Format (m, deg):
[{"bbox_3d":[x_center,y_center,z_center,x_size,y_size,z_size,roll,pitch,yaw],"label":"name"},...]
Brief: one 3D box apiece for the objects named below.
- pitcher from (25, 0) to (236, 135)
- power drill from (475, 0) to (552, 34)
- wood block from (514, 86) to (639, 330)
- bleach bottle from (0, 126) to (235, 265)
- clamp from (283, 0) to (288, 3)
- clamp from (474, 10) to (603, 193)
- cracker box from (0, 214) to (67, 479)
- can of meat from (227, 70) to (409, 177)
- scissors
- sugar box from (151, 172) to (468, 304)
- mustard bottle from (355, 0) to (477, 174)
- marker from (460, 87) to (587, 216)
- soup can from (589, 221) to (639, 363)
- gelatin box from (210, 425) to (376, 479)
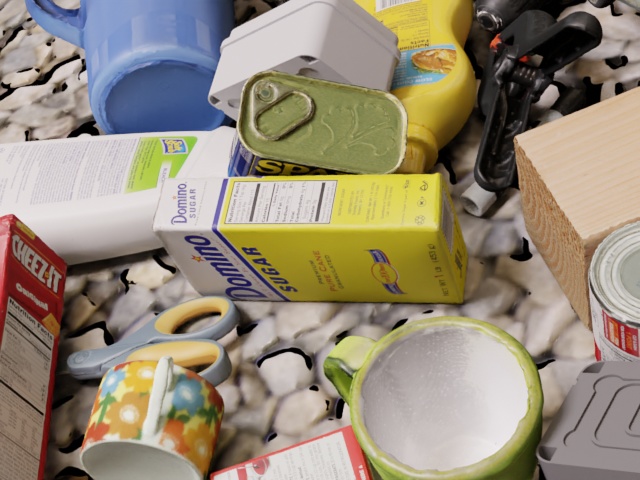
[{"bbox_3d":[-0.138,-0.186,0.832,0.149,0.144,0.243,-29,48,22],"label":"pitcher"},{"bbox_3d":[0.227,-0.195,0.768,0.188,0.057,0.184,25,62,33],"label":"power drill"},{"bbox_3d":[0.228,-0.041,0.618,0.206,0.090,0.091,-22,48,-2],"label":"wood block"},{"bbox_3d":[-0.130,-0.029,0.743,0.251,0.068,0.102,-4,50,12],"label":"bleach bottle"},{"bbox_3d":[-0.041,-0.226,0.840,0.036,0.164,0.210,-37,32,30],"label":"clamp"},{"bbox_3d":[0.137,-0.114,0.692,0.120,0.039,0.171,-52,15,29],"label":"clamp"},{"bbox_3d":[-0.250,0.101,0.652,0.164,0.072,0.213,-18,49,15],"label":"cracker box"},{"bbox_3d":[-0.005,-0.056,0.667,0.102,0.084,0.057,9,70,-9],"label":"can of meat"},{"bbox_3d":[-0.135,0.068,0.690,0.202,0.016,0.096,0,35,31],"label":"scissors"},{"bbox_3d":[-0.004,0.001,0.654,0.176,0.093,0.048,-3,58,17],"label":"sugar box"},{"bbox_3d":[0.062,-0.113,0.752,0.096,0.058,0.191,-11,49,18],"label":"mustard bottle"},{"bbox_3d":[0.138,-0.061,0.711,0.020,0.020,0.121,31,66,35],"label":"marker"},{"bbox_3d":[0.176,0.046,0.554,0.068,0.102,0.068,-9,49,11],"label":"soup can"},{"bbox_3d":[-0.011,0.150,0.575,0.089,0.030,0.073,-20,49,2],"label":"gelatin box"}]
